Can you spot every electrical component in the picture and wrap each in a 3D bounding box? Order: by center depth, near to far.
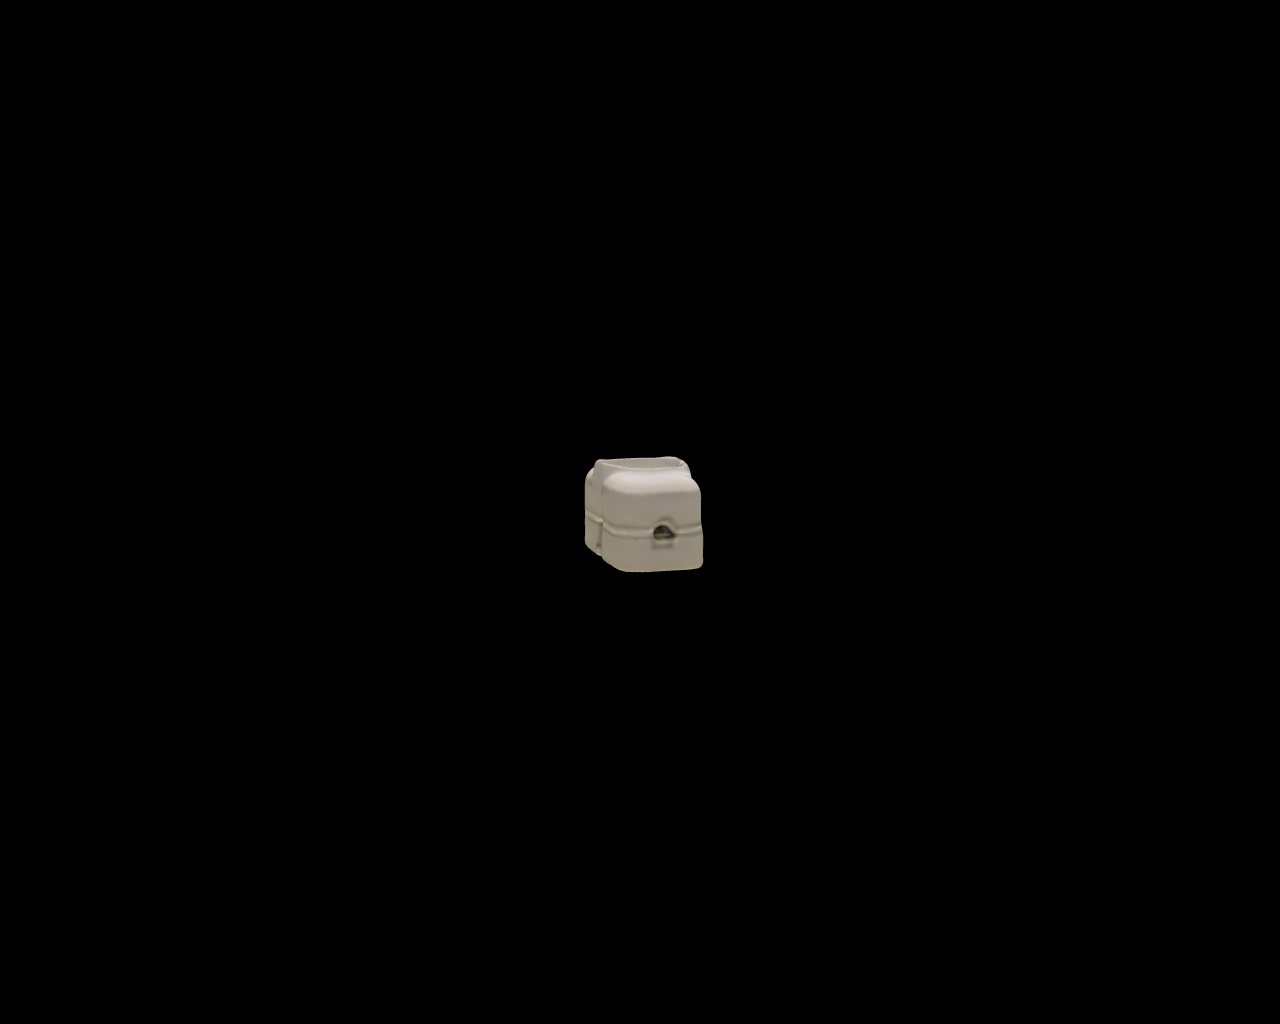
[{"bbox_3d":[0.001,-0.003,0.650,0.054,0.059,0.095,-3,10,-15],"label":"electrical component"}]
